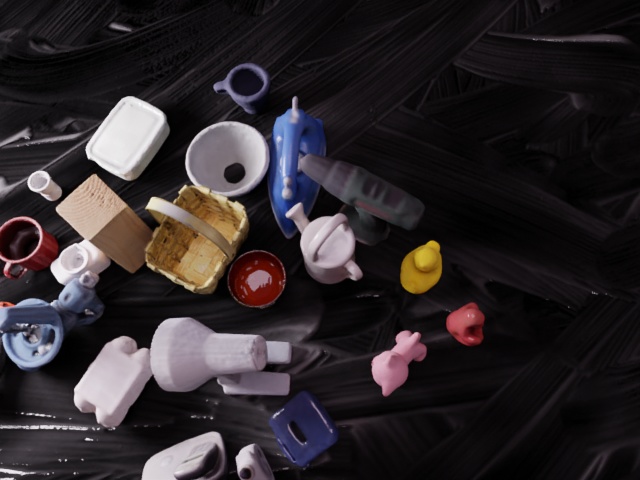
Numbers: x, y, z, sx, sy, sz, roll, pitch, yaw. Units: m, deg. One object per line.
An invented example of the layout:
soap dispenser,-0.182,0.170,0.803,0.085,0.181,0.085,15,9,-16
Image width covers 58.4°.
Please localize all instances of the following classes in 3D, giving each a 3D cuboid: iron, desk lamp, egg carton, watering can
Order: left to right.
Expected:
egg carton,-0.368,0.254,1.036,0.107,0.069,0.150,28,75,11
desk lamp,-0.158,0.200,0.971,0.203,0.213,0.118,0,71,2
iron,-0.053,-0.144,1.121,0.118,0.141,0.258,3,72,3
watering can,0.008,0.005,1.041,0.172,0.194,0.101,22,74,9

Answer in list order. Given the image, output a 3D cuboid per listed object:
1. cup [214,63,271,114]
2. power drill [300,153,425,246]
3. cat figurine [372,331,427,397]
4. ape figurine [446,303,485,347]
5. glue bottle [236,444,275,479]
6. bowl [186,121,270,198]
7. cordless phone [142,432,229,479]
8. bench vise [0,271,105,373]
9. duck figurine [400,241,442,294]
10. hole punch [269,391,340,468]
cup,-0.157,-0.306,1.203,0.117,0.095,0.091,-7,71,0
power drill,0.074,-0.067,1.055,0.229,0.208,0.076,21,74,9
cat figurine,0.136,0.213,1.008,0.067,0.118,0.128,40,77,14
ape figurine,0.272,0.149,1.039,0.076,0.092,0.078,19,73,8
glue bottle,-0.112,0.375,0.933,0.037,0.173,0.078,-26,72,-6
bowl,-0.181,-0.151,1.162,0.167,0.075,0.167,-1,72,2
cordless phone,-0.229,0.375,0.930,0.147,0.185,0.094,-23,72,-6
bench vise,-0.492,0.127,1.003,0.121,0.220,0.207,21,74,9
duck figurine,0.194,0.048,1.078,0.077,0.086,0.105,29,75,11
hole punch,-0.028,0.329,0.989,0.101,0.091,0.108,-36,74,-9
